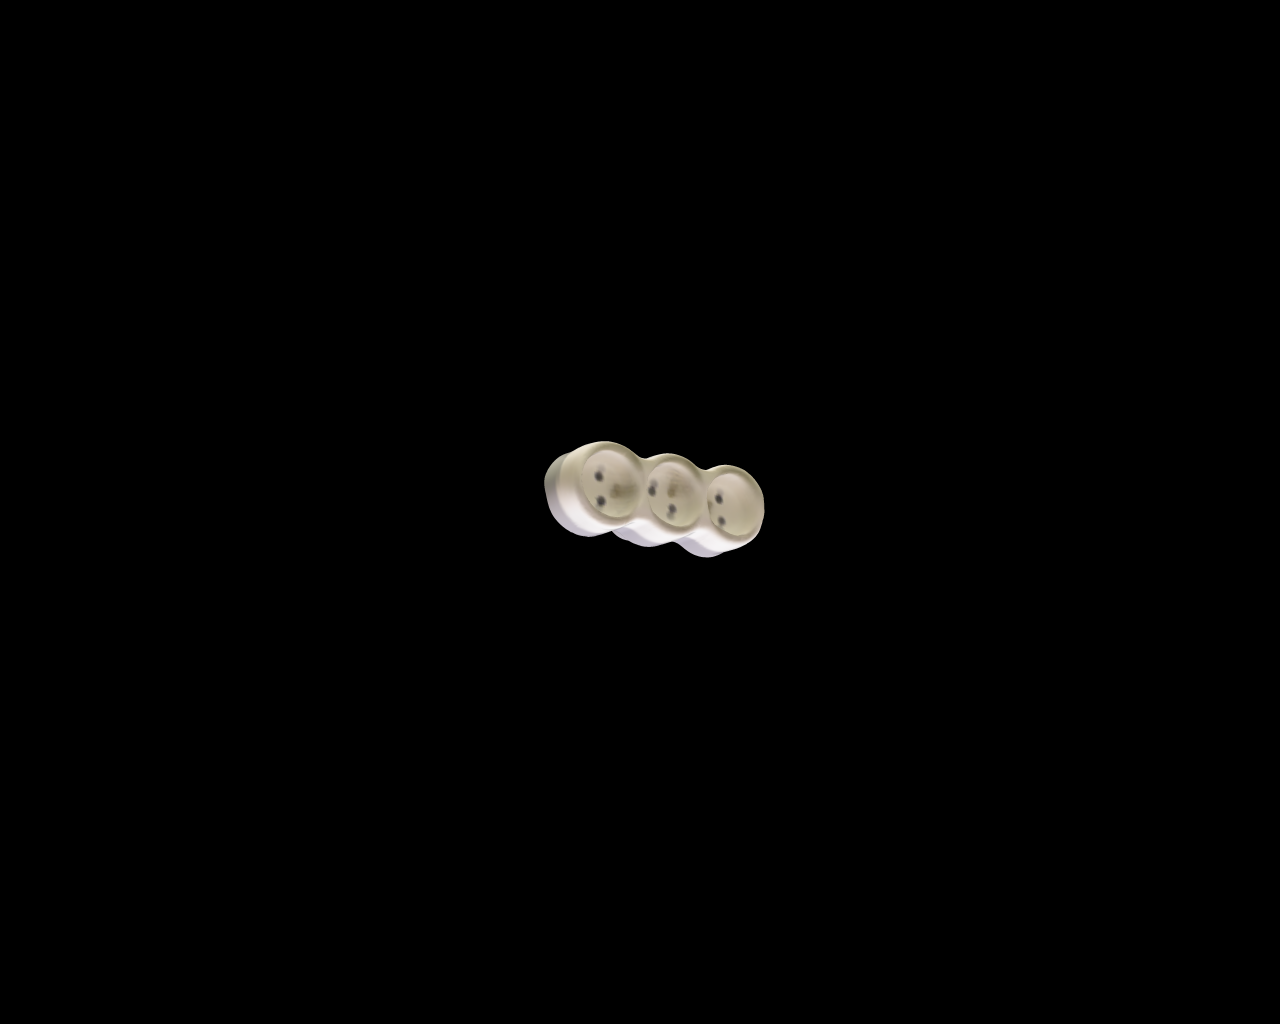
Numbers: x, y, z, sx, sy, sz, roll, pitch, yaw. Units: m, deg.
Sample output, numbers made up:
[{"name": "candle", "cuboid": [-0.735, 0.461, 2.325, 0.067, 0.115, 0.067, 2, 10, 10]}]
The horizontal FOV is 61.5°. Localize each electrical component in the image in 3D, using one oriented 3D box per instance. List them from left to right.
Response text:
[{"name": "electrical component", "cuboid": [0.001, -0.003, 0.650, 0.138, 0.052, 0.073, 10, -18, -33]}]
